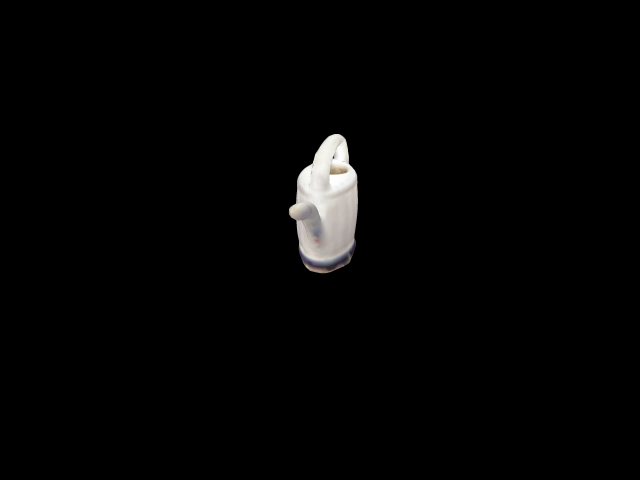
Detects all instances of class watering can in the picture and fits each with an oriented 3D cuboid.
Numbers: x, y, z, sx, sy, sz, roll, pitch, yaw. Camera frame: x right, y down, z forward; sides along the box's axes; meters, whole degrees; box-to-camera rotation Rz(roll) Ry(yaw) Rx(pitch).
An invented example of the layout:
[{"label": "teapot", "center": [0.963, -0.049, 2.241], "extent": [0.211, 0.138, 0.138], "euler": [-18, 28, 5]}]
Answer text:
[{"label": "watering can", "center": [0.003, -0.043, 0.850], "extent": [0.104, 0.220, 0.355], "euler": [6, 29, 11]}]
